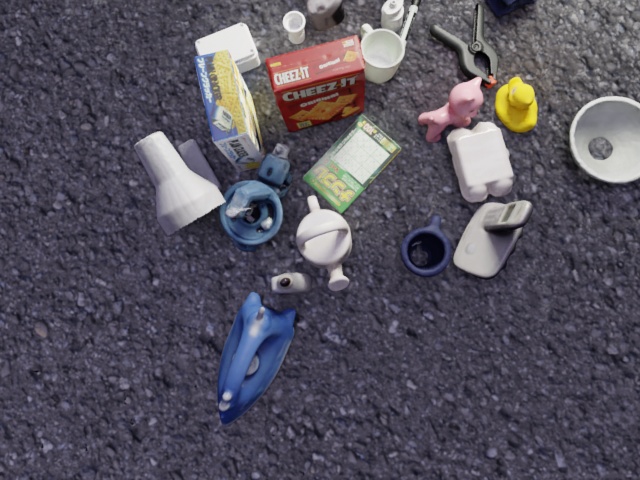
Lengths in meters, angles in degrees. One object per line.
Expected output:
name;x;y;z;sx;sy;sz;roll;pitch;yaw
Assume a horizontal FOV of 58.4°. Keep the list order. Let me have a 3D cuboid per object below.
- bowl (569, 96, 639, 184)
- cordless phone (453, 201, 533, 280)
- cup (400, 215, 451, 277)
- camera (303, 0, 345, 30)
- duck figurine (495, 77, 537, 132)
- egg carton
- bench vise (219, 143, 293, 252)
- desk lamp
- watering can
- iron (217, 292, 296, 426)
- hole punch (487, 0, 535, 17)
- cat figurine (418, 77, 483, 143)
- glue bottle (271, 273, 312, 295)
bowl;0.549;-0.182;1.091;0.167;0.075;0.167;0;83;3
cordless phone;0.315;-0.004;1.027;0.094;0.185;0.148;25;85;6
cup;0.198;0.014;1.077;0.091;0.095;0.118;18;85;5
camera;0.026;-0.520;1.146;0.137;0.101;0.143;-18;83;1
duck figurine;0.386;-0.264;1.104;0.077;0.086;0.104;-21;83;1
egg carton;0.309;-0.150;1.103;0.107;0.069;0.150;-15;83;1
bench vise;-0.125;-0.088;1.043;0.121;0.220;0.207;6;84;4
desk lamp;-0.257;-0.105;1.056;0.118;0.213;0.203;-31;82;0
watering can;0.012;0.003;1.038;0.101;0.194;0.173;-40;83;-2
iron;-0.138;0.230;1.046;0.118;0.141;0.258;21;85;6
hole punch;0.380;-0.519;1.131;0.101;0.091;0.108;-24;82;0
cat figurine;0.256;-0.252;1.093;0.128;0.118;0.067;-29;82;0
glue bottle;-0.057;0.080;1.044;0.078;0.173;0.037;-9;83;2
